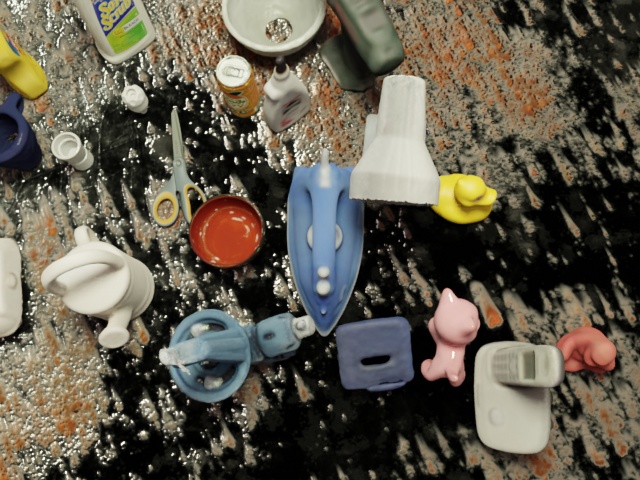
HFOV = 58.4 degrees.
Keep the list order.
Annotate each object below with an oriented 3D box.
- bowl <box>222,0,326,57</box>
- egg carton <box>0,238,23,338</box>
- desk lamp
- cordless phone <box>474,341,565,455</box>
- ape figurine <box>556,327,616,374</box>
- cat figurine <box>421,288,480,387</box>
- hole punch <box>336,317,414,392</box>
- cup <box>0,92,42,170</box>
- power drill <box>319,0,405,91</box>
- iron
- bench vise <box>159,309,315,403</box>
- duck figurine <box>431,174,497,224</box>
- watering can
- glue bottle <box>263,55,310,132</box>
[{"bbox_3d":[-0.072,-0.365,0.939,0.167,0.075,0.167,0,77,1],"label":"bowl"},{"bbox_3d":[-0.494,0.073,0.845,0.107,0.069,0.150,-10,77,-1],"label":"egg carton"},{"bbox_3d":[0.105,-0.122,0.807,0.118,0.213,0.203,5,77,3],"label":"desk lamp"},{"bbox_3d":[0.265,0.203,0.741,0.094,0.185,0.147,-1,76,1],"label":"cordless phone"},{"bbox_3d":[0.378,0.156,0.798,0.077,0.092,0.076,35,80,9],"label":"ape figurine"},{"bbox_3d":[0.186,0.136,0.793,0.067,0.118,0.128,8,77,3],"label":"cat figurine"},{"bbox_3d":[0.078,0.161,0.803,0.108,0.091,0.101,-8,76,-1],"label":"hole punch"},{"bbox_3d":[-0.473,-0.160,0.887,0.091,0.095,0.118,12,77,4],"label":"cup"},{"bbox_3d":[0.044,-0.327,0.859,0.075,0.208,0.229,-30,78,-6],"label":"power drill"},{"bbox_3d":[0.007,0.003,0.816,0.118,0.141,0.258,-1,77,1],"label":"iron"},{"bbox_3d":[-0.118,0.129,0.748,0.207,0.220,0.121,-34,78,-7],"label":"bench vise"},{"bbox_3d":[0.214,-0.071,0.858,0.104,0.086,0.077,18,78,5],"label":"duck figurine"},{"bbox_3d":[-0.299,0.059,0.781,0.172,0.194,0.101,43,81,10],"label":"watering can"},{"bbox_3d":[-0.053,-0.224,0.855,0.078,0.173,0.037,-41,79,-8],"label":"glue bottle"}]
